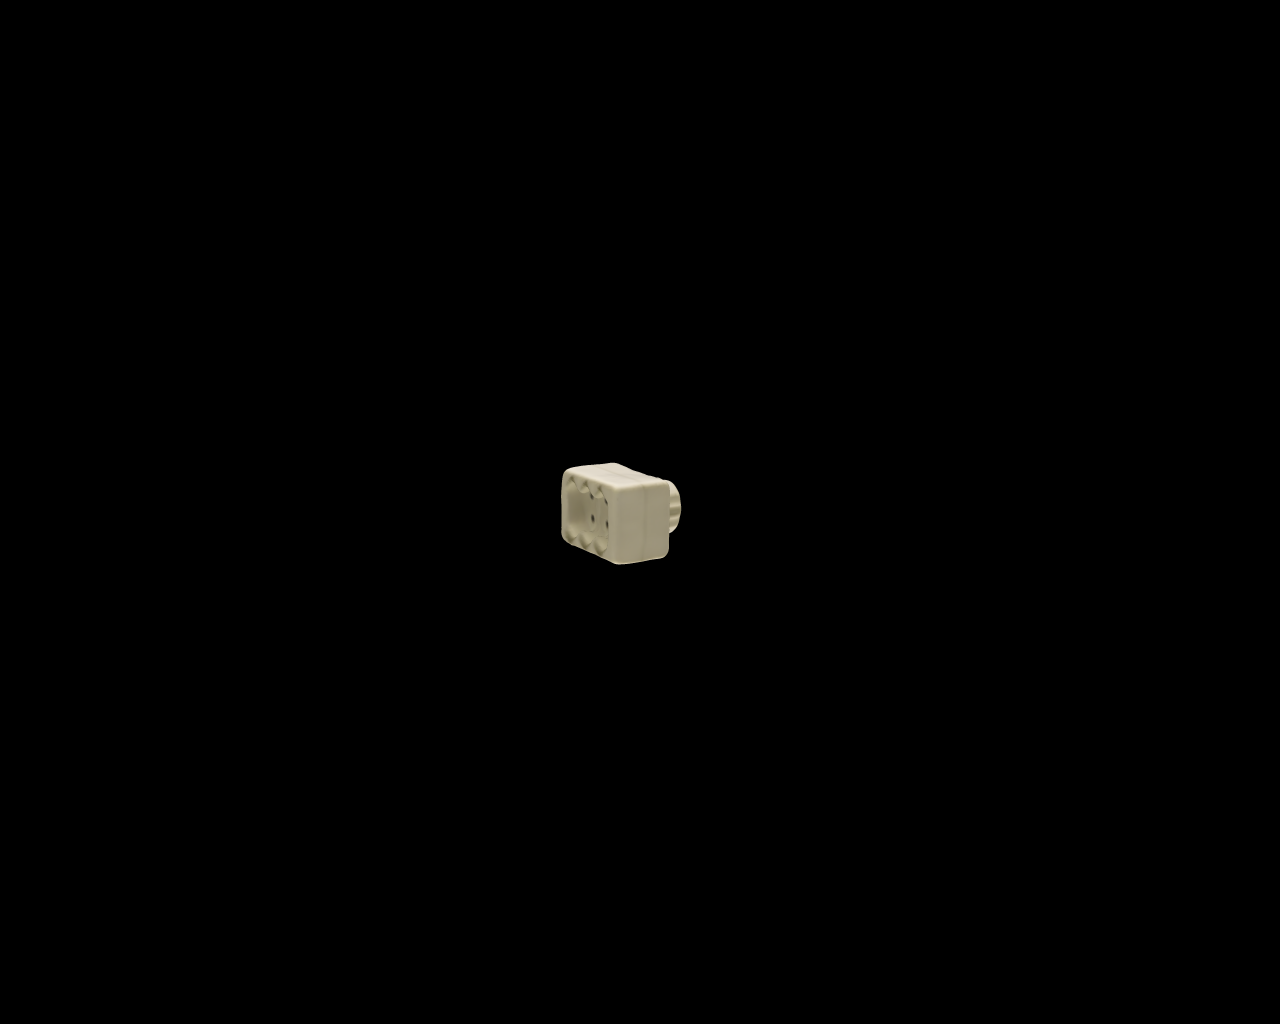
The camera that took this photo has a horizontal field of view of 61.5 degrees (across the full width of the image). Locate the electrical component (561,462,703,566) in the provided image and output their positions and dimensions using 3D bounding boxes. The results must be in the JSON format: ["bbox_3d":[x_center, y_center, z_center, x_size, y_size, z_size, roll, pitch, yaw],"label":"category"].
[{"bbox_3d":[0.001,-0.003,0.650,0.077,0.047,0.066,-8,16,-31],"label":"electrical component"}]
